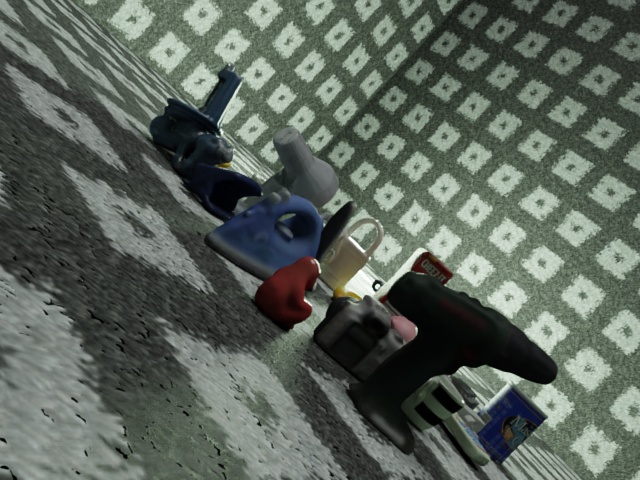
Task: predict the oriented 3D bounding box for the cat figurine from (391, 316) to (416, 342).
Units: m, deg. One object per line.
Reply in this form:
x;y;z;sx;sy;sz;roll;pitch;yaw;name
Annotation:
0.138;0.183;0.979;0.128;0.117;0.067;41;5;-24;cat figurine

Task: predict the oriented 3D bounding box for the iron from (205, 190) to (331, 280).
-0.066;-0.019;0.897;0.118;0.141;0.259;45;5;21;iron

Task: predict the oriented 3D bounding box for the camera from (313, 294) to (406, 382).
0.066;0.138;0.873;0.143;0.100;0.136;42;4;-14;camera

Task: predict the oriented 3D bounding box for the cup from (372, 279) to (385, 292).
0.150;0.162;1.435;0.117;0.095;0.092;47;5;36;cup

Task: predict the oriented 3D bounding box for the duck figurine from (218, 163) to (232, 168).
-0.236;-0.175;1.217;0.105;0.086;0.077;43;4;-12;duck figurine

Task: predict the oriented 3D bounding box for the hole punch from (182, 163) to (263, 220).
-0.172;-0.098;1.023;0.101;0.091;0.109;45;5;25;hole punch

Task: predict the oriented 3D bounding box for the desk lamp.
-0.085;-0.118;1.190;0.204;0.213;0.117;39;6;-46;desk lamp

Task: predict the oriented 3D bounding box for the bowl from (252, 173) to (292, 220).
-0.125;-0.083;1.417;0.167;0.074;0.167;43;4;-4;bowl

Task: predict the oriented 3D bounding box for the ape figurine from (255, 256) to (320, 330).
-0.035;0.061;0.746;0.076;0.092;0.077;40;6;-42;ape figurine

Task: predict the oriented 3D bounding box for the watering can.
0.073;0.025;1.386;0.100;0.194;0.173;44;4;15;watering can

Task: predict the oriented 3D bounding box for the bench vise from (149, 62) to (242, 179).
-0.206;-0.227;1.105;0.207;0.219;0.122;45;4;15;bench vise

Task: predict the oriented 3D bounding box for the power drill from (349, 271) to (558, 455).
0.151;0.159;0.720;0.230;0.208;0.075;43;4;-3;power drill

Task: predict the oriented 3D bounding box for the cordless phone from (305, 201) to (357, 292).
0.010;0.004;1.082;0.094;0.185;0.147;43;4;-3;cordless phone
